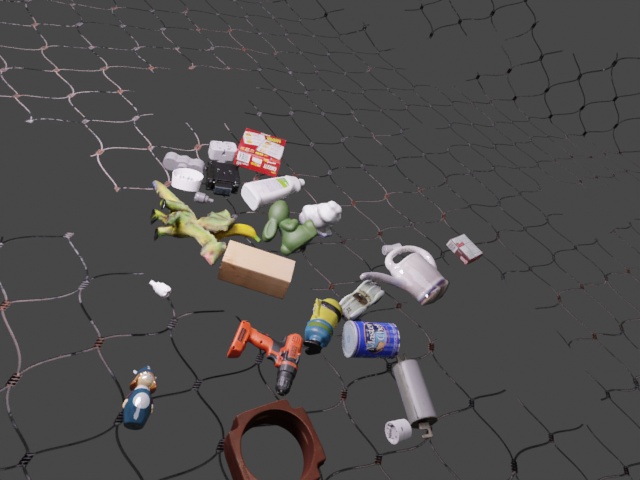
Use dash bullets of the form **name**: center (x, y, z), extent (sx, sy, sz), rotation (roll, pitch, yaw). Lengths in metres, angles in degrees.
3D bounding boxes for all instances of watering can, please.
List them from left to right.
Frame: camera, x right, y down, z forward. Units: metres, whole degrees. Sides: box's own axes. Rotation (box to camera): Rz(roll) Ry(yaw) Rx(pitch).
- **watering can**: center (0.295, 0.128, 1.704), extent (0.227, 0.102, 0.352), rotation (45, 41, 20)

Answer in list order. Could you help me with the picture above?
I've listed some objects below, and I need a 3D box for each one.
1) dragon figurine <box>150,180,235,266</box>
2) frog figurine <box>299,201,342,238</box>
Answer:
- **dragon figurine**: center (-0.387, -0.069, 1.597), extent (0.242, 0.120, 0.419), rotation (8, 33, -28)
- **frog figurine**: center (0.005, -0.088, 1.755), extent (0.137, 0.156, 0.126), rotation (14, 42, -12)
